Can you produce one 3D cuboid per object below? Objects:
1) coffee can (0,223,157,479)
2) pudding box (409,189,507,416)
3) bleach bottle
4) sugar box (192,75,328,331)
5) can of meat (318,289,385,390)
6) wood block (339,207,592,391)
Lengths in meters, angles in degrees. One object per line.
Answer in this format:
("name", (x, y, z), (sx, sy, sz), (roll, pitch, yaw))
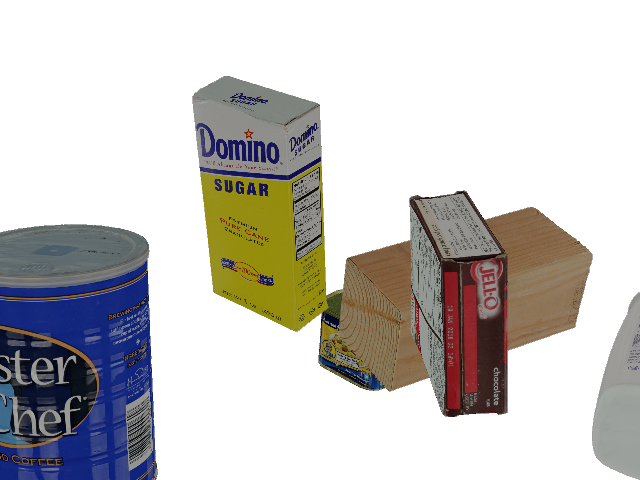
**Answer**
("coffee can", (-0.145, 0.071, 0.601), (0.103, 0.140, 0.103), (0, 15, 0))
("pudding box", (0.075, 0.031, 0.587), (0.039, 0.090, 0.113), (-4, 20, -4))
("bleach bottle", (0.256, 0.083, 0.742), (0.103, 0.068, 0.250), (11, 21, 20))
("sugar box", (-0.044, -0.026, 0.795), (0.093, 0.176, 0.048), (21, 42, 34))
("can of meat", (0.045, 0.117, 1.245), (0.102, 0.084, 0.057), (25, 33, 36))
("wood block", (0.130, 0.048, 0.960), (0.205, 0.090, 0.091), (-14, 38, -26))
